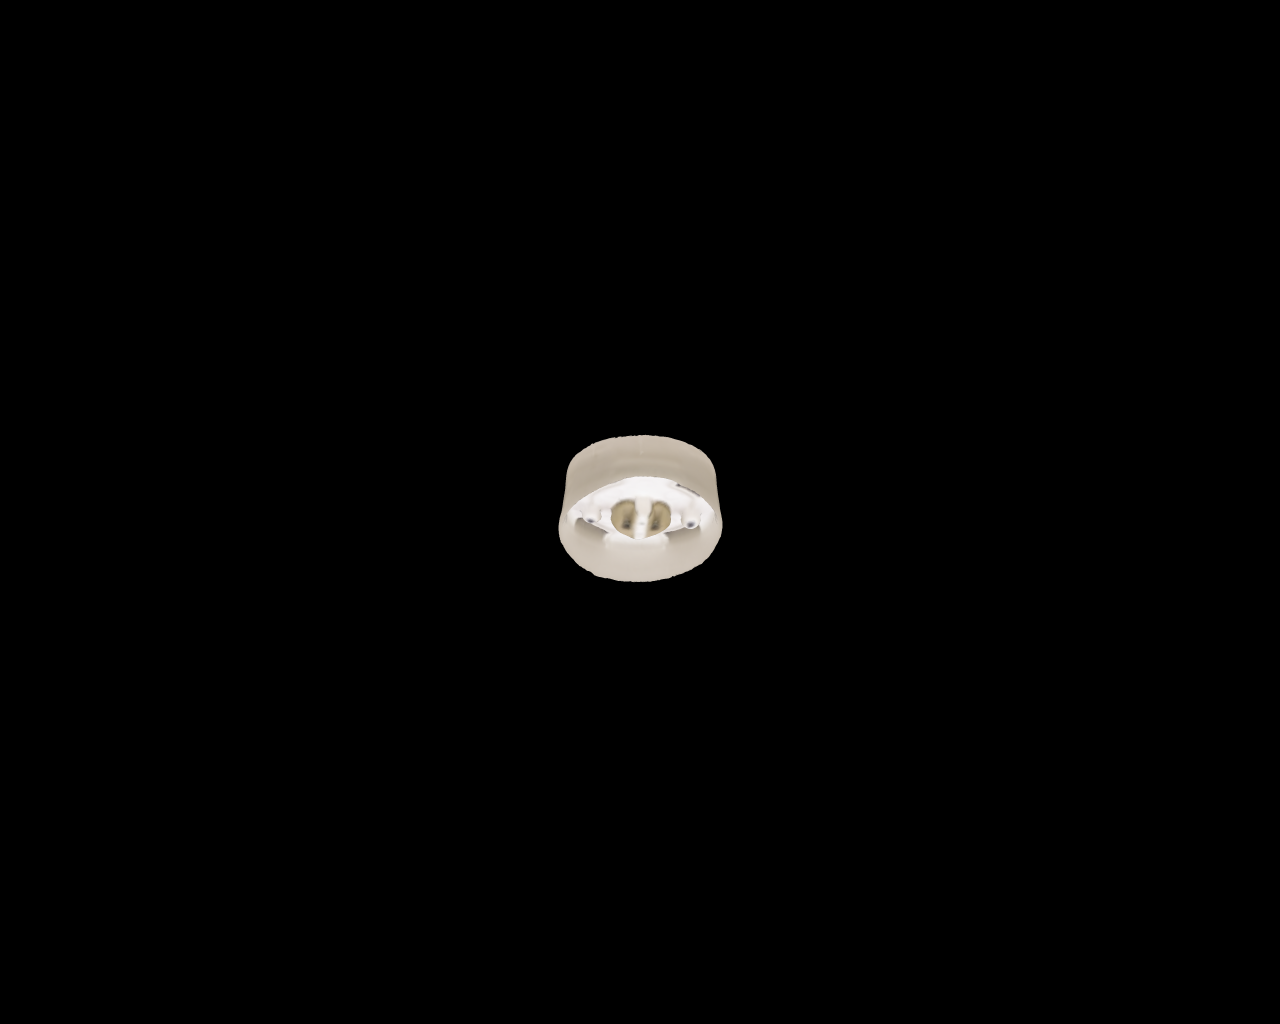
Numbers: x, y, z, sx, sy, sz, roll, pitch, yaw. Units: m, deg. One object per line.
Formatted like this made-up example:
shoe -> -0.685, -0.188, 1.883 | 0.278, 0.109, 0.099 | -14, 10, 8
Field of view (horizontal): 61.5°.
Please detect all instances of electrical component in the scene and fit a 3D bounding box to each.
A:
electrical component -> 0.001, -0.003, 0.650 | 0.099, 0.064, 0.099 | 0, -27, 0
